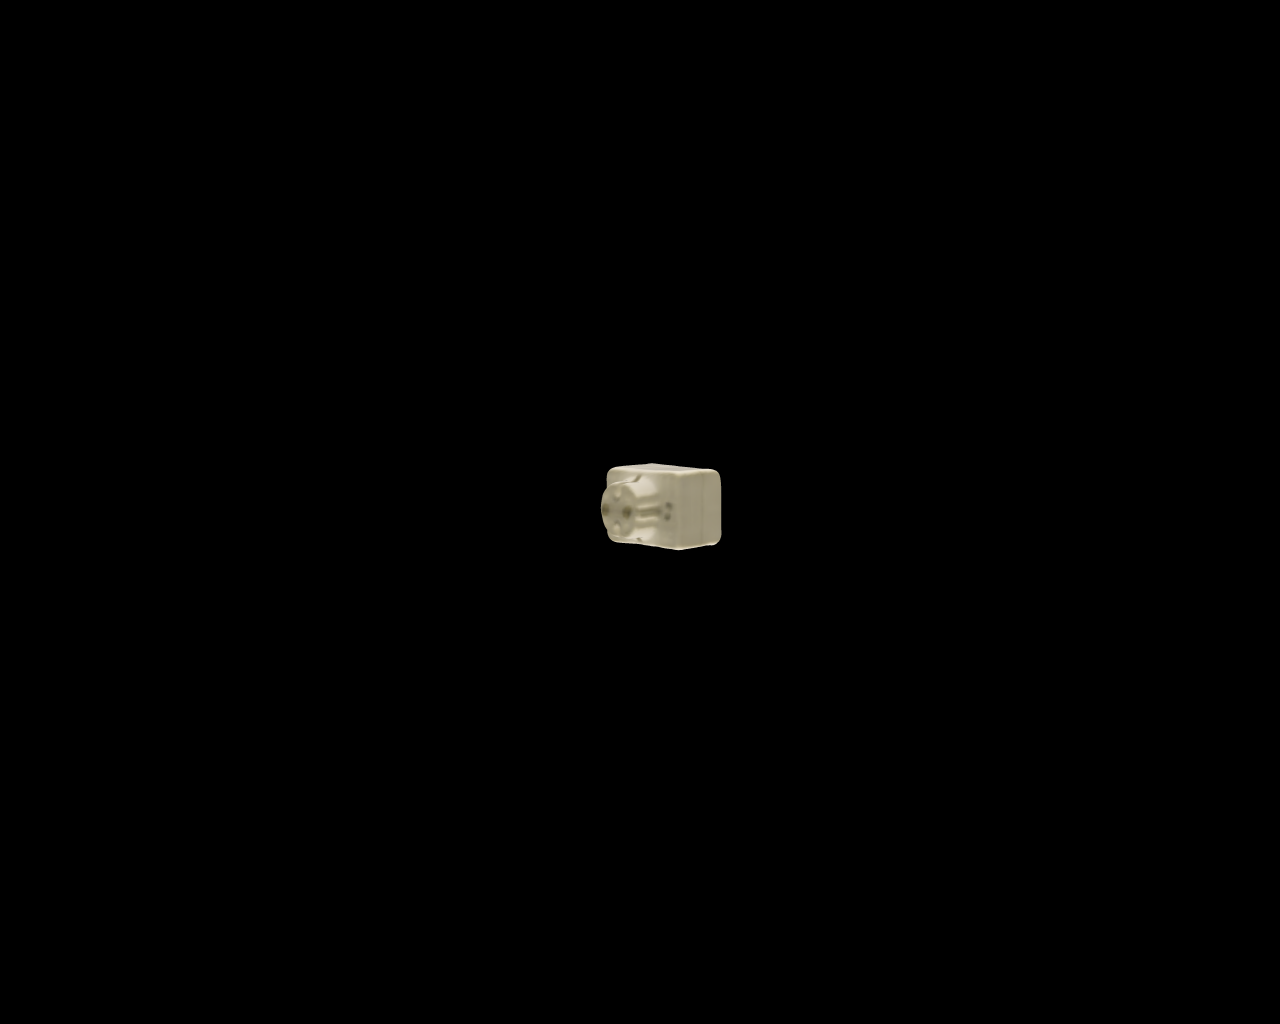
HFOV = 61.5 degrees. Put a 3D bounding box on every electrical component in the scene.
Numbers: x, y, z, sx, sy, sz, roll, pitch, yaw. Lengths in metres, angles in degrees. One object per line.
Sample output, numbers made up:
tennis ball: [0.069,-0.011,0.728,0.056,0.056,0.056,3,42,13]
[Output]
electrical component: [0.001,-0.003,0.650,0.077,0.047,0.066,-6,9,-43]
